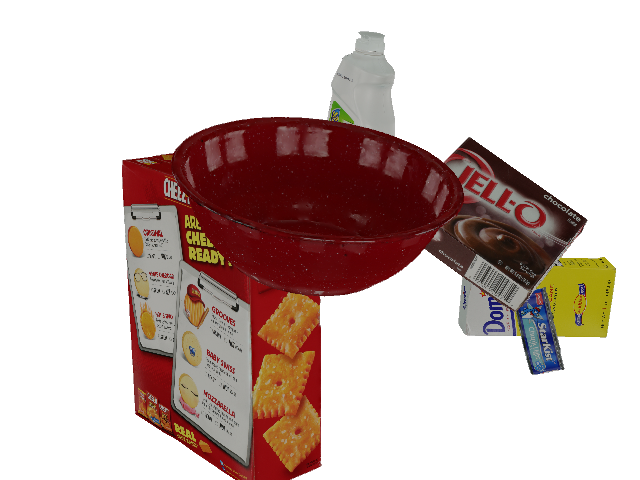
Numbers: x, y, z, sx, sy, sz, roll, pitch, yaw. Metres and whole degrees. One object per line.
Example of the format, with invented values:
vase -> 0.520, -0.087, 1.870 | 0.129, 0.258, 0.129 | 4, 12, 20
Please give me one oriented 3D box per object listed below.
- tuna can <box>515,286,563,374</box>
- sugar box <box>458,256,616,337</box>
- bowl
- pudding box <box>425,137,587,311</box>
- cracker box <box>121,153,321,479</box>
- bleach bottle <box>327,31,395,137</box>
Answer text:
tuna can -> 0.221, 0.092, 1.082 | 0.034, 0.086, 0.086 | -13, -3, 12
sugar box -> 0.259, 0.068, 1.282 | 0.176, 0.093, 0.048 | 0, 19, -7
bowl -> -0.004, -0.015, 0.597 | 0.162, 0.055, 0.162 | 6, 27, -3
pudding box -> 0.127, -0.013, 0.793 | 0.089, 0.113, 0.039 | -45, -13, -33
cracker box -> -0.073, 0.053, 0.789 | 0.071, 0.214, 0.164 | -14, 22, -38
bleach bottle -> 0.044, -0.096, 1.151 | 0.067, 0.251, 0.103 | -7, 25, -34
